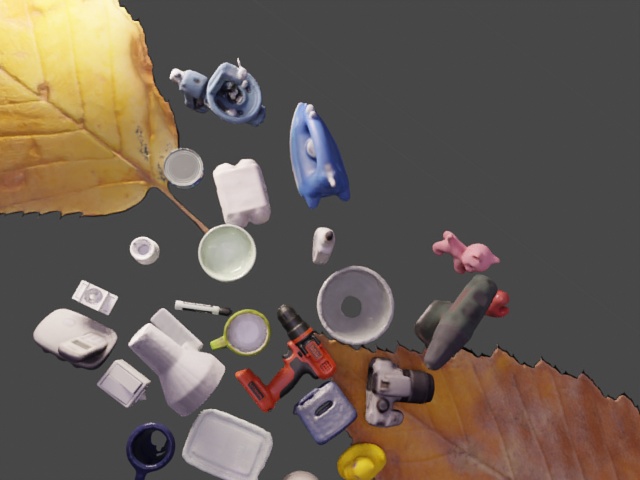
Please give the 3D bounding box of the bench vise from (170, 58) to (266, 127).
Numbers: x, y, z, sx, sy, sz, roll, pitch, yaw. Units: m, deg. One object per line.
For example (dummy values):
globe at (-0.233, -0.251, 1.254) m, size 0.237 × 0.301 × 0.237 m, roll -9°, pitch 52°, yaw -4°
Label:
bench vise at (-0.218, -0.315, 1.214) m, size 0.207 × 0.219 × 0.121 m, roll 2°, pitch 80°, yaw -6°

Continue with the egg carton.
egg carton at (-0.169, -0.101, 1.259) m, size 0.107 × 0.069 × 0.150 m, roll -15°, pitch 82°, yaw -9°

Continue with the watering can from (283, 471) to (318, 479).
watering can at (-0.025, 0.514, 1.104) m, size 0.173 × 0.194 × 0.101 m, roll -30°, pitch 84°, yaw -11°

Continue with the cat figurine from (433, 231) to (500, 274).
cat figurine at (0.327, 0.028, 1.271) m, size 0.128 × 0.117 × 0.067 m, roll 39°, pitch 78°, yaw 1°

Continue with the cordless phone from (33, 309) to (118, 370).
cordless phone at (-0.487, 0.193, 1.109) m, size 0.147 × 0.185 × 0.094 m, roll 23°, pitch 78°, yaw -2°

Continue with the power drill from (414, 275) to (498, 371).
power drill at (0.269, 0.176, 1.192) m, size 0.075 × 0.208 × 0.230 m, roll 40°, pitch 78°, yaw 2°

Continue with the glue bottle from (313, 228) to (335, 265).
glue bottle at (0.011, 0.004, 1.209) m, size 0.037 × 0.173 × 0.078 m, roll 5°, pitch 79°, yaw -5°

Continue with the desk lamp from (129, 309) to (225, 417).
desk lamp at (-0.285, 0.233, 1.112) m, size 0.203 × 0.213 × 0.118 m, roll 42°, pitch 78°, yaw 2°

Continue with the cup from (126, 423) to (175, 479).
cup at (-0.332, 0.418, 1.134) m, size 0.091 × 0.095 × 0.118 m, roll 17°, pitch 78°, yaw -3°

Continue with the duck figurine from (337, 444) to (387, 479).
duck figurine at (0.091, 0.466, 1.181) m, size 0.104 × 0.086 × 0.077 m, roll -14°, pitch 82°, yaw -9°

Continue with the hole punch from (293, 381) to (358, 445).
hole punch at (0.009, 0.357, 1.188) m, size 0.109 × 0.091 × 0.101 m, roll -35°, pitch 86°, yaw -11°

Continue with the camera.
camera at (0.170, 0.325, 1.208) m, size 0.137 × 0.100 × 0.143 m, roll 7°, pitch 79°, yaw -5°

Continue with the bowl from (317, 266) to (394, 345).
bowl at (0.073, 0.144, 1.242) m, size 0.167 × 0.074 × 0.167 m, roll 1°, pitch 80°, yaw -7°

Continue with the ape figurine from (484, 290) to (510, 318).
ape figurine at (0.390, 0.135, 1.273) m, size 0.076 × 0.092 × 0.078 m, roll -10°, pitch 81°, yaw -8°

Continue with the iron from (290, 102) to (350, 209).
iron at (-0.007, -0.208, 1.260) m, size 0.119 × 0.141 × 0.258 m, roll -15°, pitch 82°, yaw -9°
